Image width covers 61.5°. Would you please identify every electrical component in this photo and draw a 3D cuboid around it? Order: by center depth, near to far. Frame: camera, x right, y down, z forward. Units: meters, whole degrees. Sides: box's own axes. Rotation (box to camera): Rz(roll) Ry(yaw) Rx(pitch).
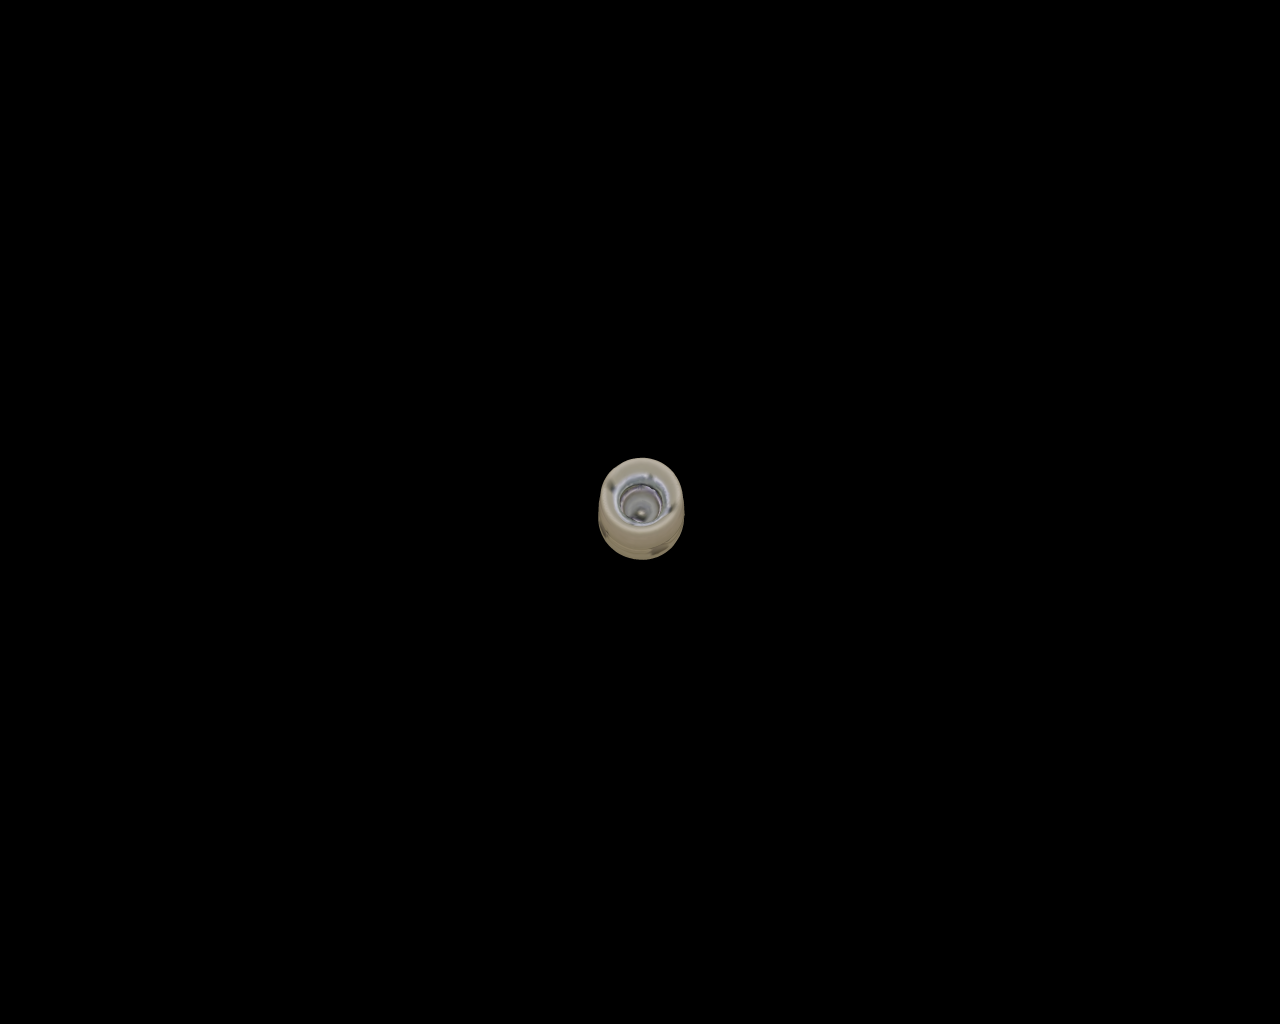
[{"bbox_3d":[0.001,-0.003,0.650,0.055,0.055,0.047,0,-19,0],"label":"electrical component"}]
